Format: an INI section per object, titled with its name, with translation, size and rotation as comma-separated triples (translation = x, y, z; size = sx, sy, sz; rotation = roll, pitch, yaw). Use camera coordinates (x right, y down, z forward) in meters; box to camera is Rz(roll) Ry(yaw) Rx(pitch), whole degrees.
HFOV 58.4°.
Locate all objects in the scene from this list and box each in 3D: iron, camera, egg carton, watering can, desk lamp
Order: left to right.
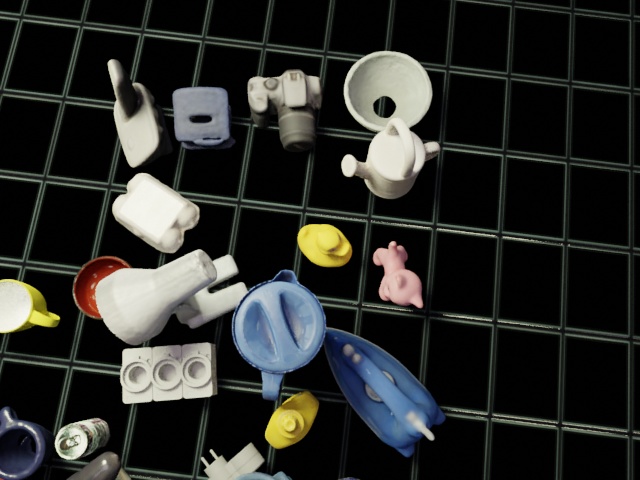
[egg carton]
translation = -0.300, -0.048, 1.048
size = 0.150, 0.069, 0.107
rotation = 32, 79, 6
[desk lamp]
translation = -0.236, 0.084, 0.946
size = 0.203, 0.213, 0.118
rotation = -26, 79, -6
[camera]
translation = -0.062, -0.241, 1.080
size = 0.143, 0.101, 0.137
rotation = -5, 77, -2
[iron]
translation = 0.094, 0.239, 0.955
size = 0.119, 0.141, 0.258
rotation = -44, 82, -9
[watering can]
translation = 0.128, -0.144, 1.014
size = 0.173, 0.194, 0.101
rotation = -36, 80, -8

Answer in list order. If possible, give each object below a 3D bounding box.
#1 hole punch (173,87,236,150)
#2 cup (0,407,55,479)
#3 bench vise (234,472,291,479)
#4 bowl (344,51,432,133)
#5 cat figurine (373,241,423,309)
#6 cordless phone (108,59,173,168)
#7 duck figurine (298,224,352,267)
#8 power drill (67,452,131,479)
[hole punch]
translation = -0.218, -0.228, 1.079
size = 0.108, 0.091, 0.101
rotation = -2, 77, -1
[cup]
translation = -0.486, 0.331, 0.946
size = 0.092, 0.095, 0.117
rotation = -25, 79, -6
[bench vise]
translation = -0.126, 0.449, 0.863
size = 0.121, 0.220, 0.207
rotation = 40, 80, 8
[bowl]
translation = 0.127, -0.272, 1.104
size = 0.167, 0.075, 0.167
rotation = 0, 77, -1
[cat figurine]
translation = 0.139, 0.064, 1.007
size = 0.067, 0.118, 0.128
rotation = -10, 78, -3
[cordless phone]
translation = -0.338, -0.225, 1.027
size = 0.094, 0.185, 0.147
rotation = -21, 78, -5
[duck figurine]
translation = 0.009, 0.004, 1.034
size = 0.104, 0.086, 0.077
rotation = 26, 78, 5
[power drill]
translation = -0.366, 0.404, 0.874
size = 0.075, 0.208, 0.230
rotation = 41, 80, 8
